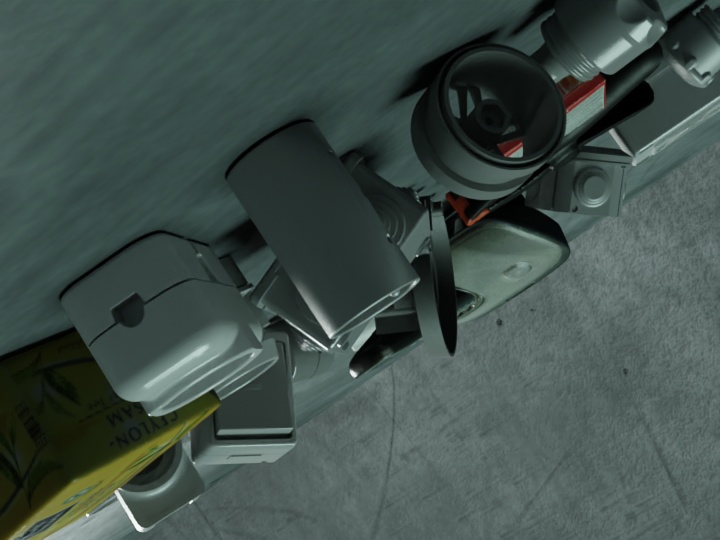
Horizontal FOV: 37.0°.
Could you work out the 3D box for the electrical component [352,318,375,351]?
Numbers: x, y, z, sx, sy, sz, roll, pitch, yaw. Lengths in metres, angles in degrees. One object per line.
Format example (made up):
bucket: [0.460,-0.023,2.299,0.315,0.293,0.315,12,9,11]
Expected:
electrical component: [0.003,0.040,0.964,0.047,0.055,0.055,-30,172,-4]

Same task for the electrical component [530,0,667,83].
electrical component: [0.102,-0.105,0.484,0.062,0.043,0.043,-37,172,32]

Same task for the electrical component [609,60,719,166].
electrical component: [0.244,-0.136,0.836,0.109,0.056,0.109,-35,172,11]

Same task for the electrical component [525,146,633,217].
electrical component: [0.165,-0.070,0.821,0.080,0.051,0.080,6,-173,-1]

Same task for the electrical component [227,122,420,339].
electrical component: [-0.013,-0.014,0.449,0.043,0.077,0.079,-34,173,1]

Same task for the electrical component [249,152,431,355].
electrical component: [-0.006,-0.004,0.552,0.099,0.048,0.099,-55,173,-2]

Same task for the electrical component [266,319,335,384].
electrical component: [-0.056,0.066,0.877,0.055,0.055,0.047,-39,167,38]

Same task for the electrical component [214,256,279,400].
electrical component: [-0.080,0.037,0.575,0.058,0.057,0.078,-25,169,-47]

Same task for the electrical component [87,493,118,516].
electrical component: [-0.196,0.146,0.793,0.045,0.055,0.045,-33,173,-5]

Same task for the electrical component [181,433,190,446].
electrical component: [-0.157,0.122,0.834,0.040,0.046,0.040,-33,173,-5]

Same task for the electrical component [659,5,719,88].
electrical component: [0.232,-0.156,0.714,0.062,0.048,0.048,-44,169,22]

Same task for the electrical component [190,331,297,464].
electrical component: [-0.081,0.079,0.733,0.062,0.096,0.061,2,158,-21]

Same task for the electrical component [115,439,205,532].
electrical component: [-0.147,0.123,0.715,0.050,0.089,0.055,-31,172,-19]

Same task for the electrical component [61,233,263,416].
electrical component: [-0.083,0.025,0.479,0.054,0.059,0.095,-34,173,5]
